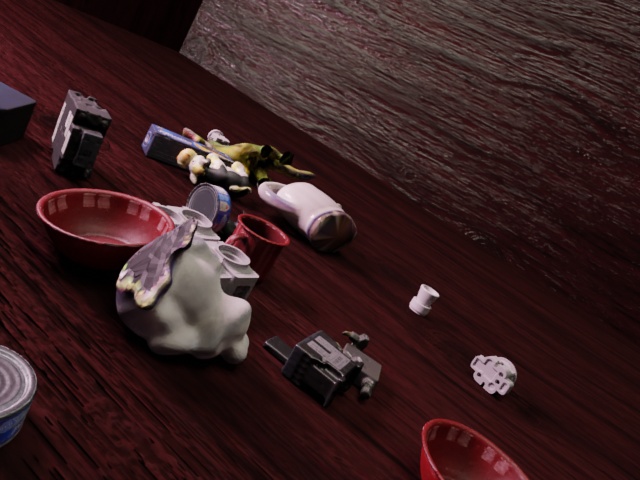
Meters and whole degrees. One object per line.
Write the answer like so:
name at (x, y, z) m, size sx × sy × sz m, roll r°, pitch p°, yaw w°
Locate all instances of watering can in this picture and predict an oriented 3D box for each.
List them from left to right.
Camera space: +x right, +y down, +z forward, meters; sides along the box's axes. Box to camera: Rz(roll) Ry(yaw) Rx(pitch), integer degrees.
watering can at (0.004, -0.062, 1.238) m, size 0.346 × 0.103 × 0.228 m, roll 11°, pitch 25°, yaw -51°

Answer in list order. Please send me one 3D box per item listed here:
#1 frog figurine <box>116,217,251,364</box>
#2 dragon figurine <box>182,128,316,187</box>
frog figurine at (-0.147, 0.073, 0.593) m, size 0.141 × 0.122 × 0.156 m, roll -90°, pitch 154°, yaw -48°
dragon figurine at (-0.208, -0.234, 1.414) m, size 0.245 × 0.121 × 0.409 m, roll 30°, pitch 12°, yaw 30°
